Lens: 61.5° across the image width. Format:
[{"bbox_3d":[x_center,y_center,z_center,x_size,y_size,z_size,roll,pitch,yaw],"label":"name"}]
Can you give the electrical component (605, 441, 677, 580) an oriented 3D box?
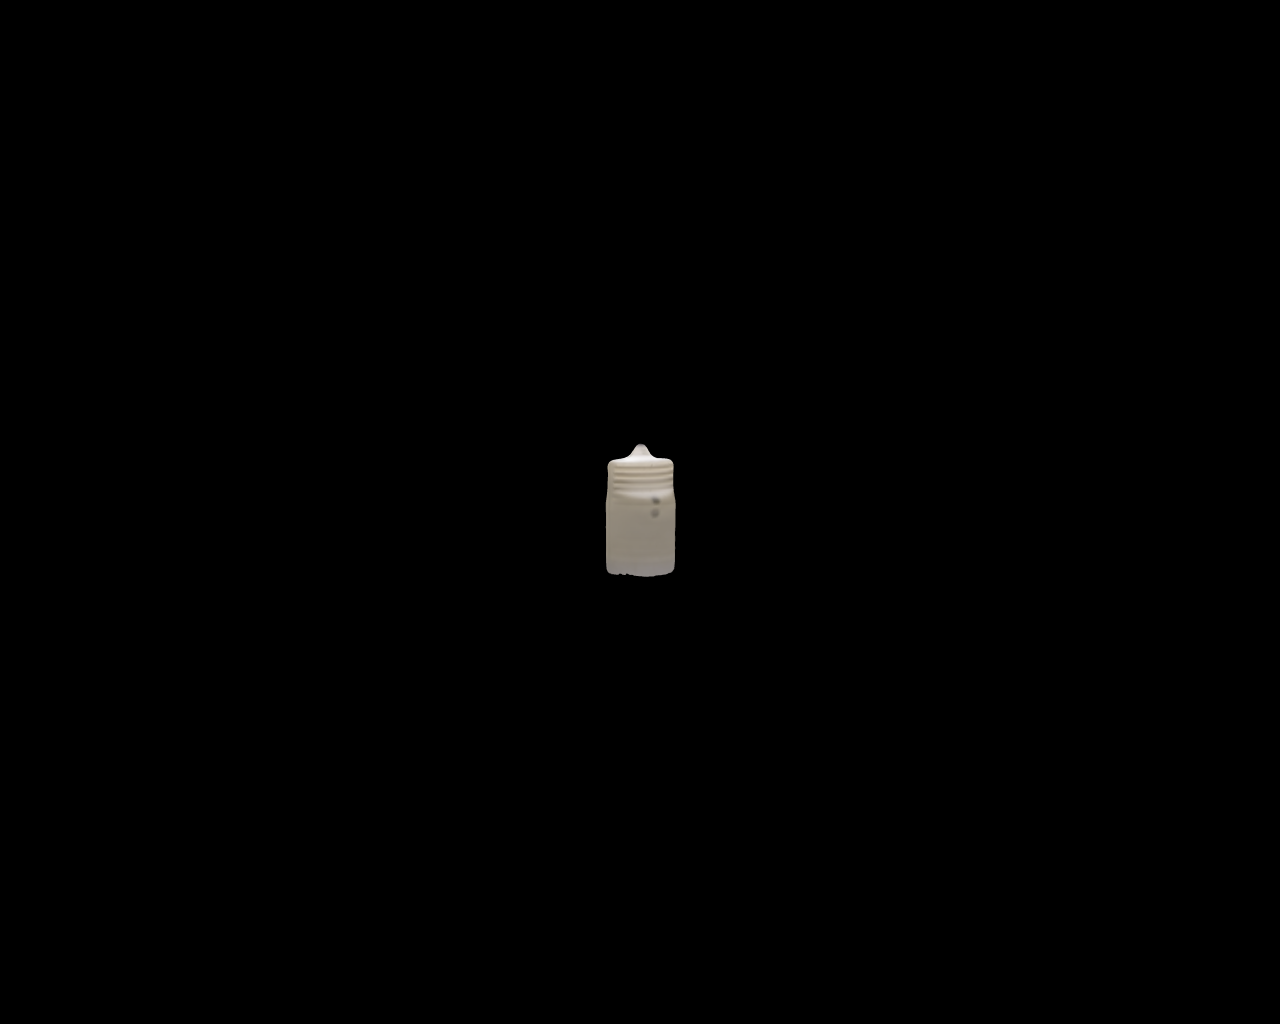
[{"bbox_3d":[0.001,-0.003,0.650,0.043,0.080,0.043,0,7,0],"label":"electrical component"}]
